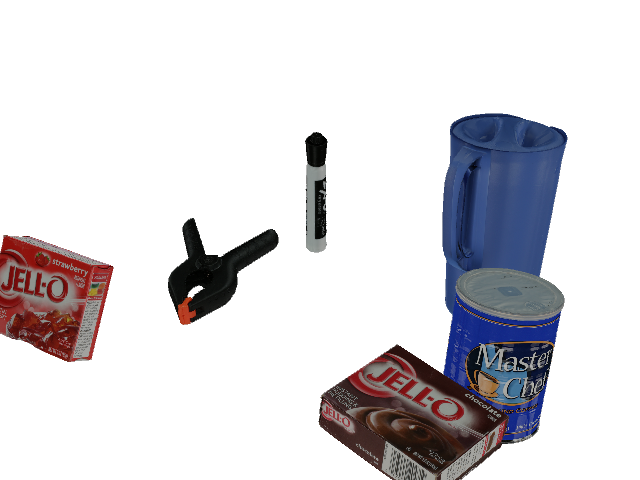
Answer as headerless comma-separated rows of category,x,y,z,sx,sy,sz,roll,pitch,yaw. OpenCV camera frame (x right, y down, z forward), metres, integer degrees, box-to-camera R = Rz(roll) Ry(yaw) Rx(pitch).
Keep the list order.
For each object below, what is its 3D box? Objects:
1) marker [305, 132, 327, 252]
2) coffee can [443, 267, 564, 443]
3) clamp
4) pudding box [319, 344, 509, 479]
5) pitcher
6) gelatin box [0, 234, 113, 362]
marker,-0.004,-0.042,0.944,0.020,0.121,0.020,0,38,0
coffee can,0.174,0.111,1.039,0.103,0.140,0.103,5,23,-2
clamp,-0.118,0.032,1.241,0.120,0.039,0.171,-2,40,12
pudding box,0.069,0.135,0.799,0.114,0.039,0.089,33,43,31
pitcher,0.204,-0.019,1.264,0.149,0.243,0.145,0,25,-4
gelatin box,-0.203,0.042,0.789,0.089,0.073,0.030,17,6,25
